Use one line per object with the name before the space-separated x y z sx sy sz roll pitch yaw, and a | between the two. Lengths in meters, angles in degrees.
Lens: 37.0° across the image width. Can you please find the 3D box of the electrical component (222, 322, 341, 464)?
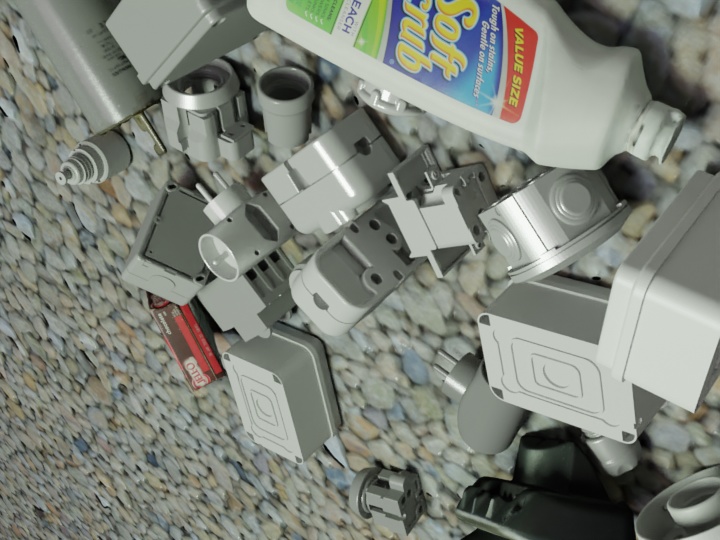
electrical component | -0.069 0.109 0.975 0.078 0.057 0.113 19 135 36

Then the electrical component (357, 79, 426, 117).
electrical component | 0.027 -0.129 0.667 0.048 0.048 0.062 31 123 25

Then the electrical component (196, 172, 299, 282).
electrical component | -0.097 -0.043 0.850 0.079 0.077 0.043 50 145 1

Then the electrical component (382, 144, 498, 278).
electrical component | 0.058 -0.041 0.715 0.064 0.042 0.081 -8 117 46

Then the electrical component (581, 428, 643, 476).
electrical component | 0.167 0.109 0.739 0.035 0.035 0.061 -19 106 53

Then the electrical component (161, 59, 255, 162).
electrical component | -0.118 -0.124 0.816 0.078 0.058 0.057 28 142 28

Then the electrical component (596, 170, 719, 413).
electrical component | 0.178 0.008 0.567 0.057 0.113 0.078 27 139 25

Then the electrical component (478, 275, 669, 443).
electrical component | 0.141 0.053 0.695 0.113 0.057 0.078 16 133 39

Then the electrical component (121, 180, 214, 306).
electrical component | -0.157 -0.026 0.922 0.062 0.096 0.061 26 149 -17

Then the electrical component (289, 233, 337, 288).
electrical component | -0.021 0.003 0.828 0.045 0.055 0.045 28 140 27

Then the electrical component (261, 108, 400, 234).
electrical component | -0.019 -0.065 0.763 0.059 0.054 0.095 55 145 -7

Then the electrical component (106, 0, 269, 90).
electrical component | -0.093 -0.179 0.694 0.056 0.109 0.109 56 145 -4

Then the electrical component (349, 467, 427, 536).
electrical component | 0.024 0.206 0.975 0.055 0.048 0.066 9 129 33

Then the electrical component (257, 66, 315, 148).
electrical component | -0.052 -0.115 0.768 0.040 0.040 0.046 32 147 24

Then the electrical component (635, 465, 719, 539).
electrical component | 0.226 0.166 0.676 0.099 0.099 0.064 -24 97 54

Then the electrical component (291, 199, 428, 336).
electrical component | 0.000 0.000 0.767 0.053 0.095 0.059 47 145 4

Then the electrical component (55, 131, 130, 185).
electrical component | -0.241 -0.096 0.962 0.040 0.078 0.040 15 123 25

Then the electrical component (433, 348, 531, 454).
electrical component | 0.088 0.087 0.796 0.079 0.044 0.077 35 142 20

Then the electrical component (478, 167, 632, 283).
electrical component | 0.114 -0.031 0.631 0.051 0.080 0.080 57 145 -1
